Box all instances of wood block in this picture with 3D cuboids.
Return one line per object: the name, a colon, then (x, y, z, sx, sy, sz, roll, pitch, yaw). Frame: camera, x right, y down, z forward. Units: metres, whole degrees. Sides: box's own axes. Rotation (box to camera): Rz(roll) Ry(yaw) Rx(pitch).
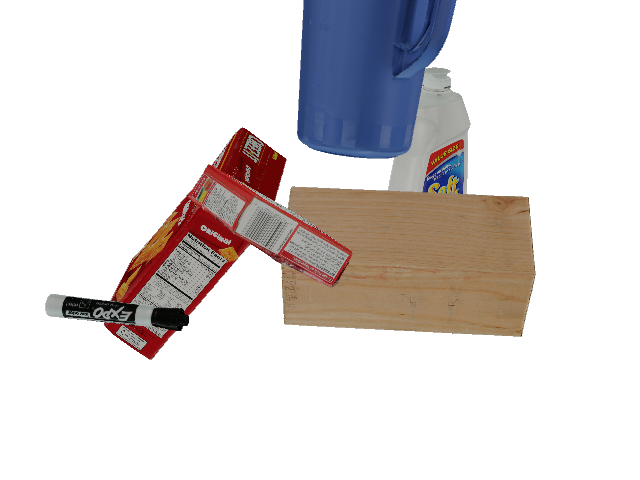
wood block: (0.073, 0.019, 0.924, 0.206, 0.090, 0.090, 3, -42, 3)

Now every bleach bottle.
bleach bottle: (0.115, -0.064, 1.183, 0.102, 0.251, 0.068, -12, 25, -29)

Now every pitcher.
pitcher: (0.050, -0.199, 0.961, 0.145, 0.243, 0.149, 8, 14, 6)

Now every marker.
marker: (-0.165, 0.059, 0.871, 0.121, 0.020, 0.020, 5, 1, 13)

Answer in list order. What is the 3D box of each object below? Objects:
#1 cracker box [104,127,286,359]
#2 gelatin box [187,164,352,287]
cracker box: (-0.133, -0.001, 1.133, 0.072, 0.214, 0.164, 36, 23, -13)
gelatin box: (-0.032, -0.009, 0.688, 0.089, 0.030, 0.073, 30, 3, -35)
